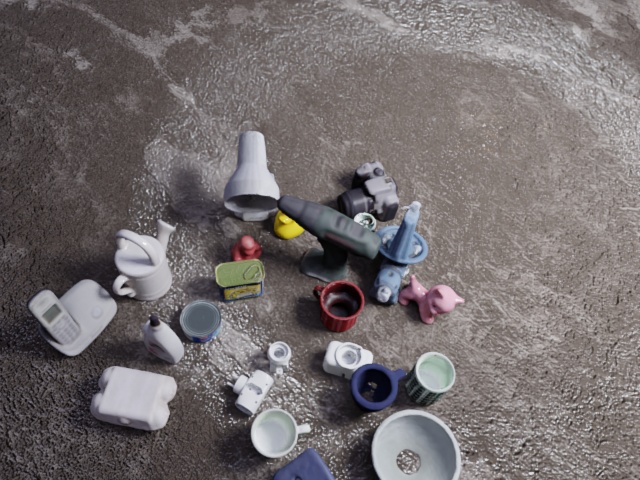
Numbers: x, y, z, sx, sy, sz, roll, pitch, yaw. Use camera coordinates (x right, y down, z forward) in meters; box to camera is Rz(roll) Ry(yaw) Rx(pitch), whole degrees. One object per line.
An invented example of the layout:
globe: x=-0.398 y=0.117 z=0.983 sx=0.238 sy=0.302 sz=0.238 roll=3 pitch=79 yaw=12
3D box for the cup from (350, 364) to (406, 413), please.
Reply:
cup: x=0.111 y=0.295 z=1.130 sx=0.118 sy=0.095 sz=0.091 roll=-22 pitch=62 yaw=-19

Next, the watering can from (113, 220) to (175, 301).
watering can: x=-0.368 y=0.033 z=1.187 sx=0.101 sy=0.194 sz=0.173 roll=8 pitch=57 yaw=0

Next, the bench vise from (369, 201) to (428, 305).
bench vise: x=0.179 y=0.031 z=1.230 sx=0.121 sy=0.220 sz=0.207 roll=5 pitch=57 yaw=-3

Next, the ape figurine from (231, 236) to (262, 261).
ape figurine: x=-0.163 y=0.025 z=1.274 sx=0.078 sy=0.092 sz=0.076 roll=-35 pitch=67 yaw=-24

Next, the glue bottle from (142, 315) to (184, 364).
glue bottle: x=-0.311 y=0.185 z=1.109 sx=0.078 sy=0.173 sz=0.037 roll=22 pitch=58 yaw=8

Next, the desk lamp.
desk lamp: x=-0.154 y=-0.129 z=1.301 sx=0.118 sy=0.213 sz=0.203 roll=-1 pitch=58 yaw=-6

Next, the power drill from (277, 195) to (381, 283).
power drill: x=0.011 y=0.004 z=1.237 sx=0.229 sy=0.208 sz=0.076 roll=18 pitch=58 yaw=6

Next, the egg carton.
egg carton: x=-0.354 y=0.302 z=1.092 sx=0.150 sy=0.069 sz=0.107 roll=10 pitch=57 yaw=0

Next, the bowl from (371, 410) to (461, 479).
bowl: x=0.174 y=0.411 z=1.075 sx=0.167 sy=0.075 sz=0.167 roll=3 pitch=57 yaw=-4

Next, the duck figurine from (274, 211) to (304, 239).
duck figurine: x=-0.065 y=-0.063 z=1.344 sx=0.077 sy=0.086 sz=0.105 roll=31 pitch=60 yaw=14

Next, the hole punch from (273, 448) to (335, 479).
hole punch: x=-0.025 y=0.446 z=1.023 sx=0.101 sy=0.091 sz=0.108 roll=-28 pitch=65 yaw=-21

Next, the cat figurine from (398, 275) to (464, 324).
cat figurine: x=0.241 y=0.121 z=1.241 sx=0.127 sy=0.118 sz=0.067 roll=37 pitch=61 yaw=17

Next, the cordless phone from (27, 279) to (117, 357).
cordless phone: x=-0.486 y=0.130 z=1.118 sx=0.094 sy=0.185 sz=0.148 roll=27 pitch=59 yaw=12

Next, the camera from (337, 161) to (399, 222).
camera: x=0.109 y=-0.115 z=1.387 sx=0.137 sy=0.101 sz=0.143 roll=-16 pitch=61 yaw=-16
